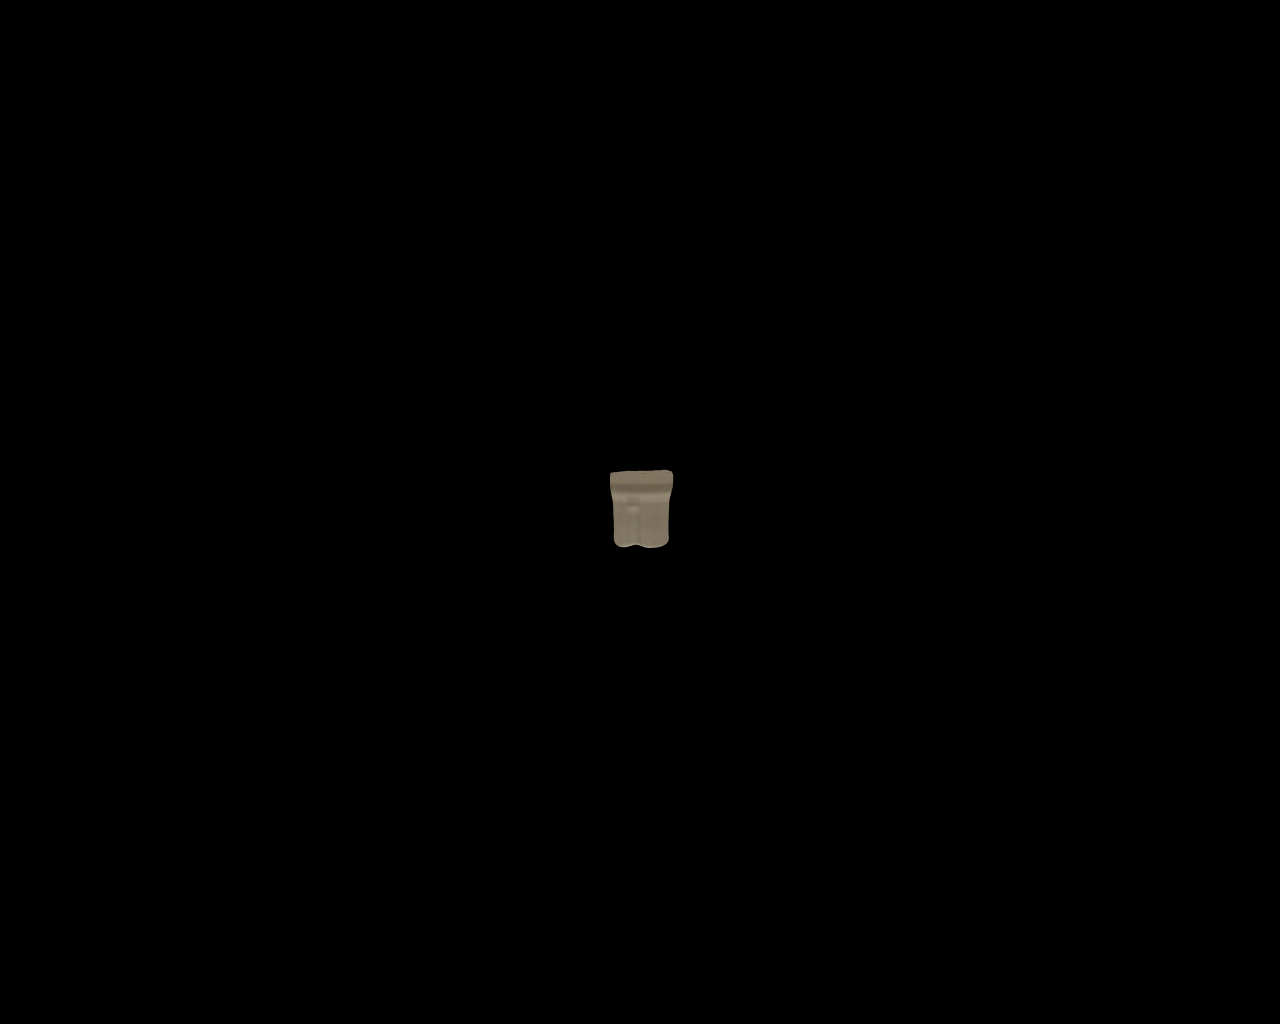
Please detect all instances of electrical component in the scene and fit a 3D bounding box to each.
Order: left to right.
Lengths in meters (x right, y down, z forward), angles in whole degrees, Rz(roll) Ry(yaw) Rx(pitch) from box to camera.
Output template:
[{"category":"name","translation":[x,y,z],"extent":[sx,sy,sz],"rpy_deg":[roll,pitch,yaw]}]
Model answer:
[{"category":"electrical component","translation":[0.001,-0.003,0.650],"extent":[0.040,0.046,0.040],"rpy_deg":[0,4,0]}]
